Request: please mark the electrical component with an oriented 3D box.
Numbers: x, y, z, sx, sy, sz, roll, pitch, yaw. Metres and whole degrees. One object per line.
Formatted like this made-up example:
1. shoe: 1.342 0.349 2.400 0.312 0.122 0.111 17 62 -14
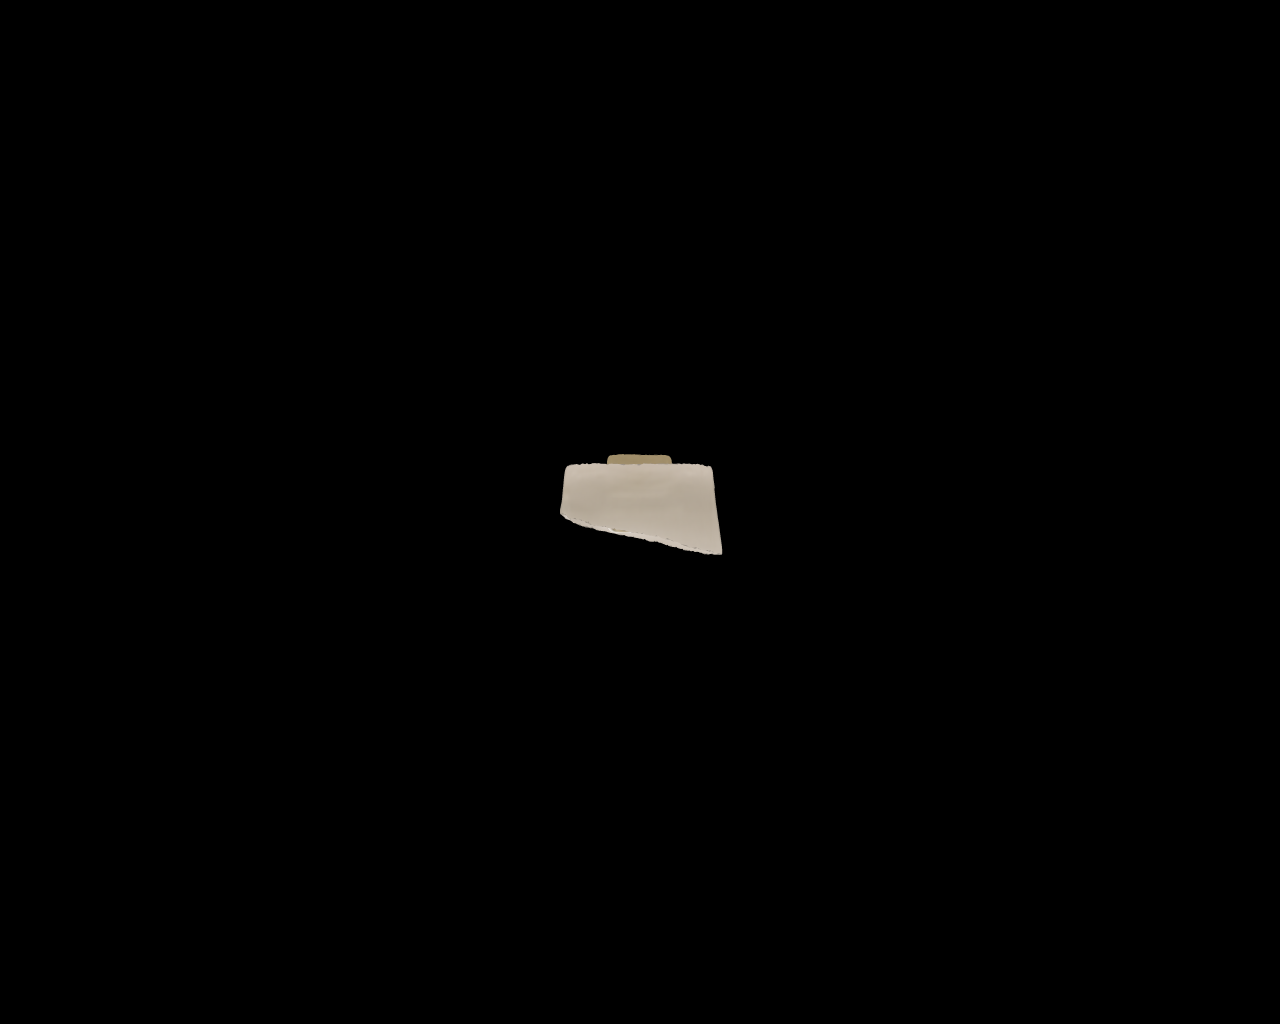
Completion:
1. electrical component: 0.001 -0.003 0.650 0.099 0.064 0.099 0 -2 0
